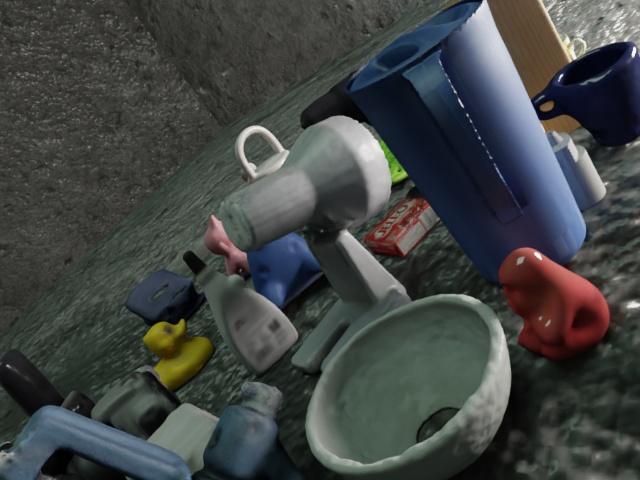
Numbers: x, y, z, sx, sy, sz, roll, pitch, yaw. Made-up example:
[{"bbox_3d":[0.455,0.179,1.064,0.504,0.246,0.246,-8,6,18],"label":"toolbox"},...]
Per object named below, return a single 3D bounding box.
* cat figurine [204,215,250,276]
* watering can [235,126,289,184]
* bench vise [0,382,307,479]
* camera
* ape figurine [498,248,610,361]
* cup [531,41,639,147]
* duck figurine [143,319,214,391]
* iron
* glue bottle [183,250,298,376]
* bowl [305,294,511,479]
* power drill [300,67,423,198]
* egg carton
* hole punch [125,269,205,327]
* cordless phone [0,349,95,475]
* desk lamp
[{"bbox_3d":[-0.168,0.011,1.029,0.067,0.118,0.127,-37,20,0],"label":"cat figurine"},{"bbox_3d":[-0.095,-0.127,1.101,0.172,0.194,0.101,-20,26,39],"label":"watering can"},{"bbox_3d":[-0.125,0.178,0.428,0.121,0.220,0.208,-19,26,41],"label":"bench vise"},{"bbox_3d":[-0.234,0.227,0.683,0.137,0.101,0.142,-43,20,-16],"label":"camera"},{"bbox_3d":[0.165,0.043,0.427,0.076,0.092,0.078,-26,23,29],"label":"ape figurine"},{"bbox_3d":[0.295,-0.142,0.618,0.117,0.095,0.092,-27,22,26],"label":"cup"},{"bbox_3d":[-0.218,0.161,0.826,0.105,0.086,0.077,-42,20,-12],"label":"duck figurine"},{"bbox_3d":[-0.082,0.006,0.857,0.119,0.142,0.257,-39,20,-6],"label":"iron"},{"bbox_3d":[-0.103,0.078,0.684,0.078,0.173,0.037,-43,21,-17],"label":"glue bottle"},{"bbox_3d":[0.075,0.122,0.429,0.167,0.075,0.167,-32,20,14],"label":"bowl"},{"bbox_3d":[0.110,-0.151,0.784,0.230,0.209,0.075,-43,21,-15],"label":"power drill"},{"bbox_3d":[-0.127,0.222,0.557,0.107,0.069,0.150,-47,22,-25],"label":"egg carton"},{"bbox_3d":[-0.282,0.108,1.045,0.100,0.091,0.109,-11,33,51],"label":"hole punch"},{"bbox_3d":[-0.382,0.246,0.765,0.094,0.185,0.147,-33,20,12],"label":"cordless phone"},{"bbox_3d":[0.006,0.002,0.609,0.203,0.214,0.117,-48,23,-28],"label":"desk lamp"}]
